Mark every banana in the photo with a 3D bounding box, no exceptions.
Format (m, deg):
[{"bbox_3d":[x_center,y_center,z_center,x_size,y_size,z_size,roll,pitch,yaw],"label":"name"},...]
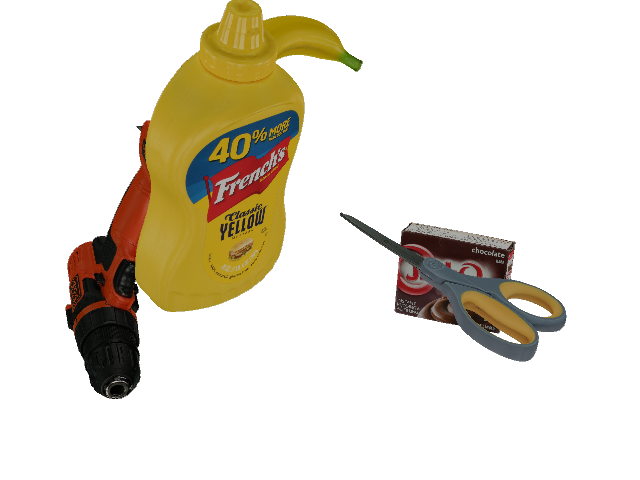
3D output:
[{"bbox_3d":[-0.032,-0.178,0.984,0.070,0.037,0.197,39,32,20],"label":"banana"}]

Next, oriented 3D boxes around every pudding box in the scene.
[{"bbox_3d":[0.134,0.036,1.075,0.114,0.090,0.039,10,22,17],"label":"pudding box"}]

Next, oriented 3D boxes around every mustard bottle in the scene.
[{"bbox_3d":[-0.054,-0.049,0.605,0.096,0.192,0.058,-23,52,-34],"label":"mustard bottle"}]

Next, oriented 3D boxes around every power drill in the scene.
[{"bbox_3d":[-0.149,0.011,0.864,0.057,0.188,0.184,19,25,-31],"label":"power drill"}]

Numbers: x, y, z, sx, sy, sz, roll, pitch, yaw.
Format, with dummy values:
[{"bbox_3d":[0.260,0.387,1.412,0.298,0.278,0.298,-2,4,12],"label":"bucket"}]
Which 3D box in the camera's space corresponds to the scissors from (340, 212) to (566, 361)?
[{"bbox_3d":[0.106,0.025,0.812,0.096,0.016,0.202,-8,36,-31],"label":"scissors"}]
